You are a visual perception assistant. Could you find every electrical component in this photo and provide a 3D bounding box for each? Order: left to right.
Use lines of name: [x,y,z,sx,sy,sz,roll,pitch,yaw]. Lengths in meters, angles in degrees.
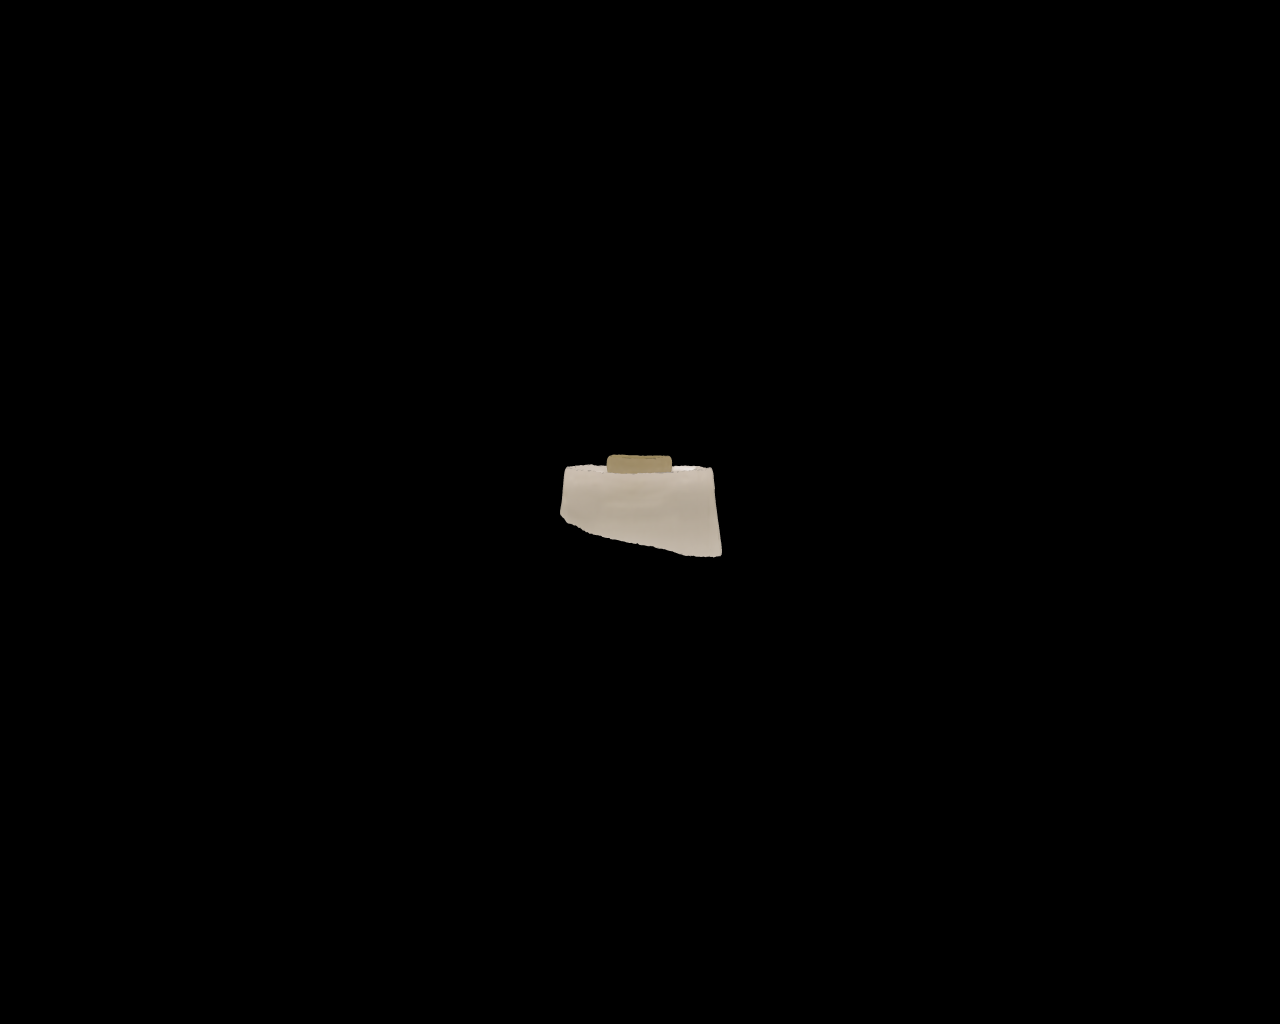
electrical component: [0.001,-0.003,0.650,0.099,0.064,0.099,0,5,0]
